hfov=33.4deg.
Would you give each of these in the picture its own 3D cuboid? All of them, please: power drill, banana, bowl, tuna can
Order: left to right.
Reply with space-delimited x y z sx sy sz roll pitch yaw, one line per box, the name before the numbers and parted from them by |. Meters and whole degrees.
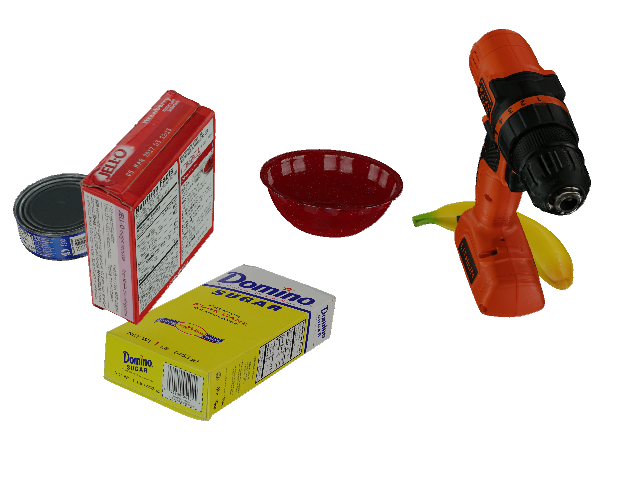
tuna can | -0.228 -0.021 0.954 0.086 0.034 0.086 0 41 0
bowl | 0.010 -0.048 1.203 0.162 0.055 0.162 5 27 -3
banana | 0.181 -0.001 1.039 0.069 0.037 0.198 -39 38 -23
power drill | 0.144 -0.034 0.776 0.057 0.188 0.184 -3 42 -5

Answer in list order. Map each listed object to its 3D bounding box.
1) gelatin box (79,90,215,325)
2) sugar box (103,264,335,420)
gelatin box | -0.081 -0.015 0.508 0.030 0.089 0.073 23 51 14
sugar box | -0.071 0.071 0.810 0.093 0.048 0.175 19 27 25
